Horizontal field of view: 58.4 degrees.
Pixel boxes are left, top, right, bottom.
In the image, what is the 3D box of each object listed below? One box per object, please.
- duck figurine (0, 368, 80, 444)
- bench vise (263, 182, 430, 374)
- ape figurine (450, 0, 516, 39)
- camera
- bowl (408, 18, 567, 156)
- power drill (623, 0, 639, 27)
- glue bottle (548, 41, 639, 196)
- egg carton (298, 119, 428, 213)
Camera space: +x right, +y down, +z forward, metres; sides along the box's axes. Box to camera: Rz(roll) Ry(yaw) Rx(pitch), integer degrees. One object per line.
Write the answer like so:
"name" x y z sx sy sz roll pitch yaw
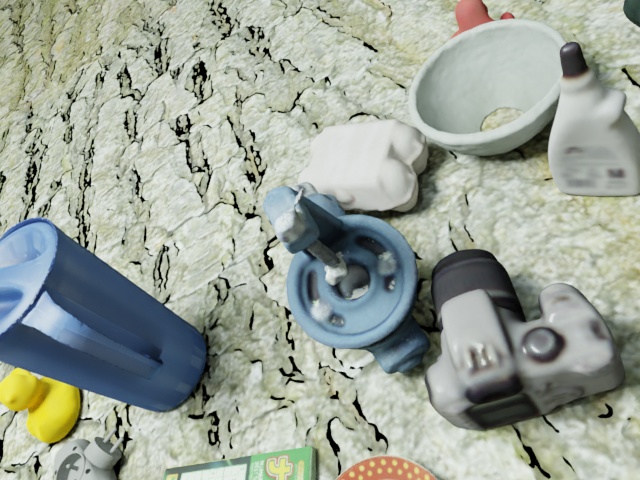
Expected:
"duck figurine" -0.356 0.200 0.714 0.077 0.086 0.104 -46 46 -2
"bench vise" -0.003 0.011 0.518 0.121 0.220 0.206 -49 46 -5
"ape figurine" 0.183 -0.241 0.658 0.077 0.092 0.076 -1 60 33
"camera" 0.146 0.065 0.463 0.143 0.101 0.136 -24 49 18
"bowl" 0.183 -0.148 0.606 0.167 0.075 0.167 -17 52 23
"power drill" 0.307 -0.101 0.397 0.075 0.209 0.229 -33 47 10
"glue bottle" 0.223 -0.098 0.476 0.077 0.174 0.037 7 64 37
"egg carton" 0.047 -0.079 0.652 0.149 0.070 0.107 0 60 34
